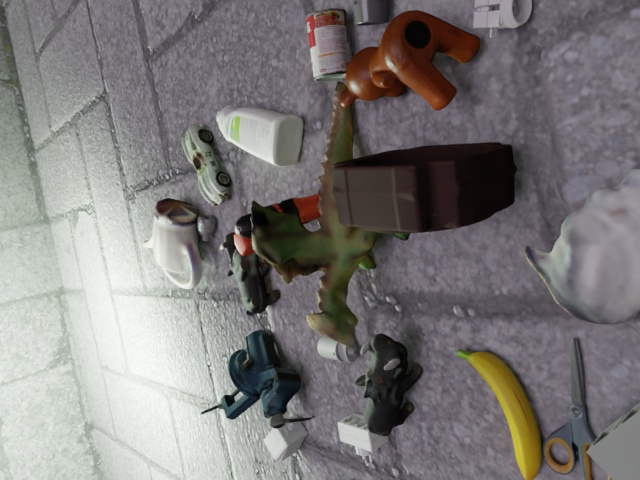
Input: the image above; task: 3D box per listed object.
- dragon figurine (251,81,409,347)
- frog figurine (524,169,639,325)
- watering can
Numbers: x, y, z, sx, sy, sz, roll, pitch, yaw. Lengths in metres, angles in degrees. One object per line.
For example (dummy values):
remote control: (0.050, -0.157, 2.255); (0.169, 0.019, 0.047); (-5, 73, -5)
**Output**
dragon figurine: (0.002, -0.041, 0.805); (0.121, 0.245, 0.411); (-18, 88, 54)
frog figurine: (0.322, 0.011, 0.552); (0.137, 0.125, 0.156); (38, 124, -6)
watering can: (-0.404, -0.007, 1.370); (0.351, 0.104, 0.221); (29, 120, 44)
